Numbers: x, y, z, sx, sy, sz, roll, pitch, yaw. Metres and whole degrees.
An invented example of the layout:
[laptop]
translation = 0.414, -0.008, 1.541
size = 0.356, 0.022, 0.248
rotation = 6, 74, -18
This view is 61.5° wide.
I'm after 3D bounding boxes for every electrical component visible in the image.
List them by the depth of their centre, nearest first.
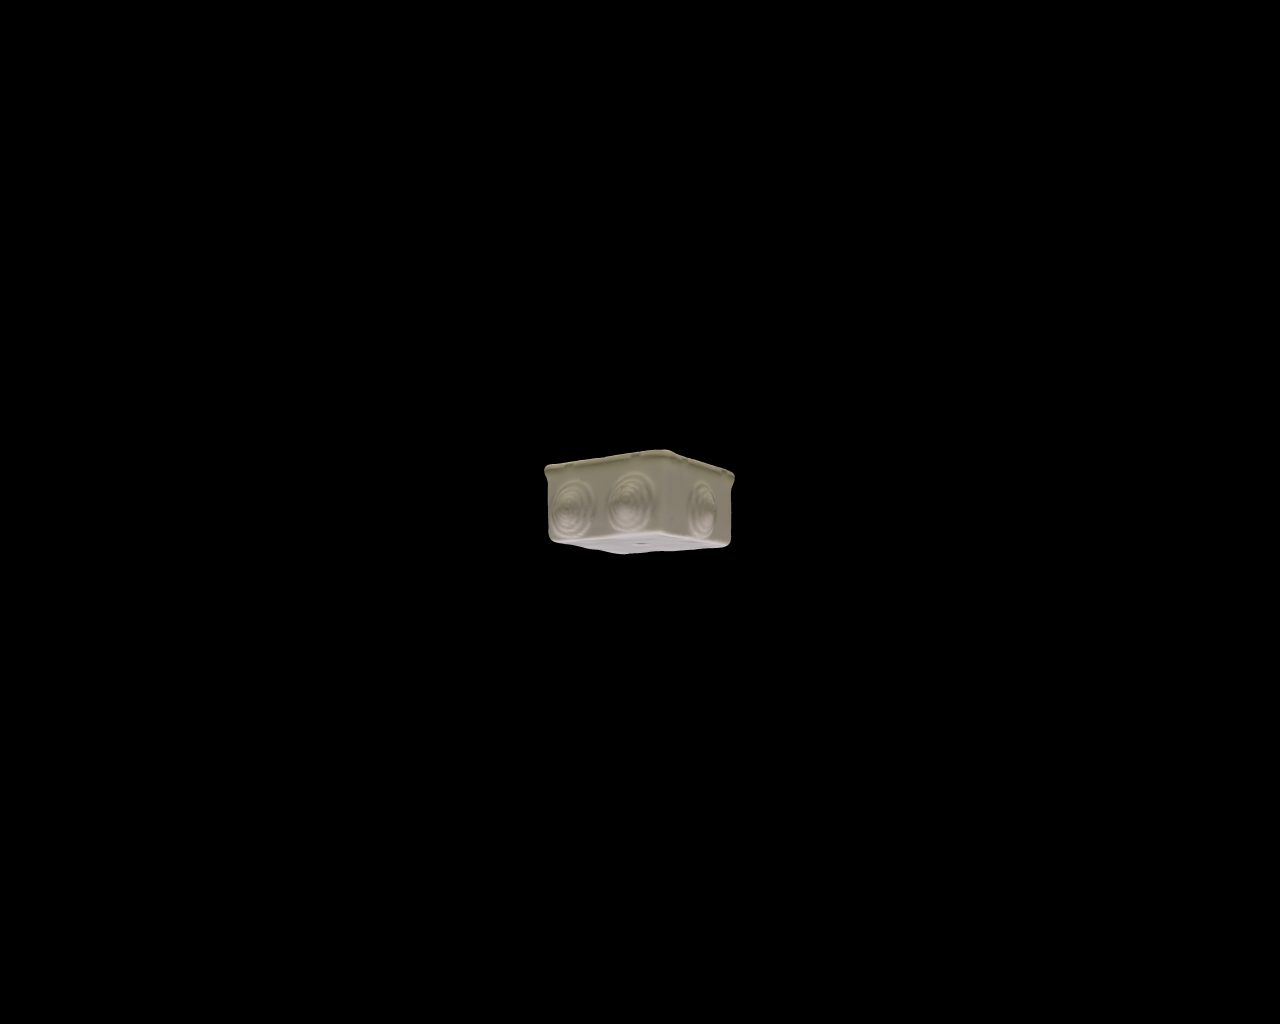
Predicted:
[electrical component]
translation = 0.001, -0.003, 0.650
size = 0.099, 0.048, 0.100
rotation = -5, -10, 32
